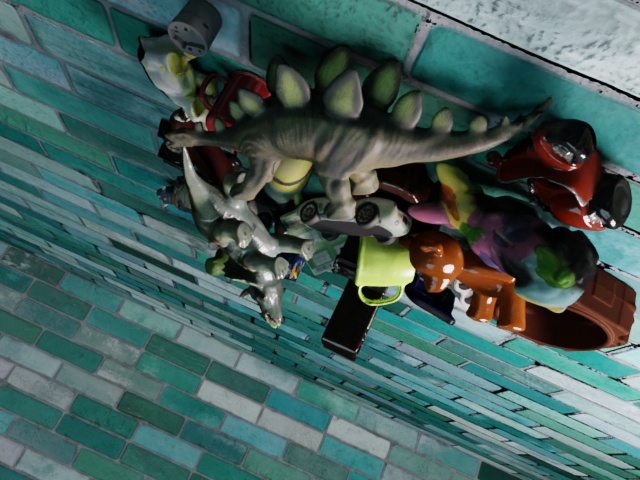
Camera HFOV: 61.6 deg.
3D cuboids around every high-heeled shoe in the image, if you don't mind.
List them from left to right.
[{"bbox_3d":[-0.002,-0.003,1.064,0.145,0.086,0.248,15,160,15],"label":"high-heeled shoe"}]

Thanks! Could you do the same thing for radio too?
[{"bbox_3d":[0.082,0.117,1.044,0.073,0.229,0.131,25,161,12],"label":"radio"}]

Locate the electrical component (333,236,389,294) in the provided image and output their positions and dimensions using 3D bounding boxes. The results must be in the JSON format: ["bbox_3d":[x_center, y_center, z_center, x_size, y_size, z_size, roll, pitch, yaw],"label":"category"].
[{"bbox_3d":[0.104,0.028,0.977,0.134,0.115,0.058,20,161,11],"label":"electrical component"}]

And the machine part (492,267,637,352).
[{"bbox_3d":[0.396,0.109,0.902,0.201,0.087,0.201,29,158,-11],"label":"machine part"}]

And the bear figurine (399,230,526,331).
[{"bbox_3d":[0.215,0.059,0.823,0.196,0.132,0.120,10,179,-22],"label":"bear figurine"}]

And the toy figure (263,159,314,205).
[{"bbox_3d":[-0.052,-0.108,0.871,0.082,0.089,0.180,20,155,-8],"label":"toy figure"}]

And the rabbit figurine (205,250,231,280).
[{"bbox_3d":[-0.171,0.053,1.290,0.170,0.121,0.159,2,155,48],"label":"rabbit figurine"}]

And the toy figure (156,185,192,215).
[{"bbox_3d":[-0.293,-0.085,1.199,0.155,0.064,0.058,23,-165,16],"label":"toy figure"}]

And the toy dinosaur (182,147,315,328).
[{"bbox_3d":[-0.150,-0.017,0.945,0.192,0.131,0.404,-1,136,40],"label":"toy dinosaur"}]

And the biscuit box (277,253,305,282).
[{"bbox_3d":[-0.084,0.050,1.191,0.059,0.062,0.202,26,177,11],"label":"biscuit box"}]

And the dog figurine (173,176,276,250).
[{"bbox_3d":[-0.196,-0.078,1.110,0.172,0.121,0.191,3,-149,-40],"label":"dog figurine"}]

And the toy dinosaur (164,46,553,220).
[{"bbox_3d":[0.025,-0.129,0.669,0.472,0.105,0.198,5,129,10],"label":"toy dinosaur"}]

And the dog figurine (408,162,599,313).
[{"bbox_3d":[0.232,-0.014,0.715,0.219,0.108,0.192,26,-158,-8],"label":"dog figurine"}]

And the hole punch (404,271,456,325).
[{"bbox_3d":[0.227,0.092,1.053,0.142,0.092,0.116,27,-173,-12],"label":"hole punch"}]

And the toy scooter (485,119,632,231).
[{"bbox_3d":[0.277,-0.074,0.642,0.183,0.075,0.135,39,159,-34],"label":"toy scooter"}]

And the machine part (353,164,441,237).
[{"bbox_3d":[0.112,-0.064,0.849,0.179,0.056,0.179,21,158,9],"label":"machine part"}]

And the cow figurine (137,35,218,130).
[{"bbox_3d":[-0.206,-0.226,0.800,0.098,0.068,0.167,19,154,27],"label":"cow figurine"}]

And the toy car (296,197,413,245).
[{"bbox_3d":[0.048,-0.033,0.840,0.202,0.056,0.073,5,158,43],"label":"toy car"}]

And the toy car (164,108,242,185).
[{"bbox_3d":[-0.201,-0.149,0.933,0.053,0.089,0.202,13,156,24],"label":"toy car"}]

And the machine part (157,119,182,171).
[{"bbox_3d":[-0.279,-0.172,1.027,0.084,0.039,0.138,31,159,8],"label":"machine part"}]
